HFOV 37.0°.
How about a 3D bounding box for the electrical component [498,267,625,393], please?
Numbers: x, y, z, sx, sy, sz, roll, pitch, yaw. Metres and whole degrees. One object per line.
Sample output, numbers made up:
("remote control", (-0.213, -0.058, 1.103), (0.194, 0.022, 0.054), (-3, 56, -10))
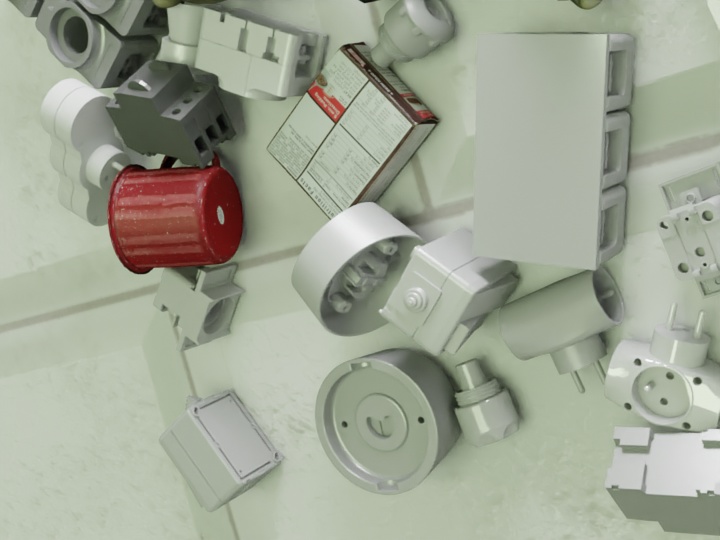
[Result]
("electrical component", (0.148, 0.047, 0.754), (0.077, 0.044, 0.079), (-26, 87, 33))

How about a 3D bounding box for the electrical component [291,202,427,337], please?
("electrical component", (0.000, 0.000, 0.806), (0.064, 0.099, 0.099), (45, 120, 22))

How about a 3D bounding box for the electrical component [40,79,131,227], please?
("electrical component", (-0.222, -0.091, 0.922), (0.074, 0.052, 0.138), (30, 143, 22))

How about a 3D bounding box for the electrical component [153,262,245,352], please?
("electrical component", (-0.142, 0.025, 0.930), (0.064, 0.042, 0.081), (33, 116, 23))

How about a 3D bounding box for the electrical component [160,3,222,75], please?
("electrical component", (-0.138, -0.191, 0.874), (0.045, 0.045, 0.055), (21, 112, 26))

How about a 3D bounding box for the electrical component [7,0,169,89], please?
("electrical component", (-0.245, -0.253, 0.916), (0.186, 0.060, 0.105), (45, 120, 15))

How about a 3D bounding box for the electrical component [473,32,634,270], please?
("electrical component", (0.130, -0.083, 0.724), (0.089, 0.062, 0.150), (8, 105, 30))

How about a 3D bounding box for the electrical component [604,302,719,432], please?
("electrical component", (0.211, 0.061, 0.719), (0.077, 0.044, 0.079), (17, 109, 27))

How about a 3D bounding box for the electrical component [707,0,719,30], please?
("electrical component", (0.237, -0.205, 0.630), (0.089, 0.062, 0.150), (-26, 87, 33))

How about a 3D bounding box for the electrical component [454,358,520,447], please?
("electrical component", (0.090, 0.097, 0.803), (0.043, 0.043, 0.062), (-23, 88, 33))

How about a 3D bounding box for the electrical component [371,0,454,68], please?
("electrical component", (0.034, -0.170, 0.775), (0.062, 0.048, 0.048), (-36, 82, 39))

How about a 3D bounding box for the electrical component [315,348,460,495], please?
("electrical component", (0.026, 0.113, 0.836), (0.108, 0.060, 0.108), (8, 105, 30))

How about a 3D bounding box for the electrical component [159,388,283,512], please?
("electrical component", (-0.128, 0.153, 0.939), (0.061, 0.062, 0.096), (-44, 78, 31))

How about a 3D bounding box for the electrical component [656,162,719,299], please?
("electrical component", (0.220, -0.023, 0.683), (0.042, 0.064, 0.081), (-22, 89, 32))

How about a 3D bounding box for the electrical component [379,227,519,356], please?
("electrical component", (0.064, 0.018, 0.769), (0.061, 0.096, 0.061), (37, 118, 17))

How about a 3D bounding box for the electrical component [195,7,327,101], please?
("electrical component", (-0.079, -0.166, 0.840), (0.089, 0.050, 0.055), (23, 111, 26))
